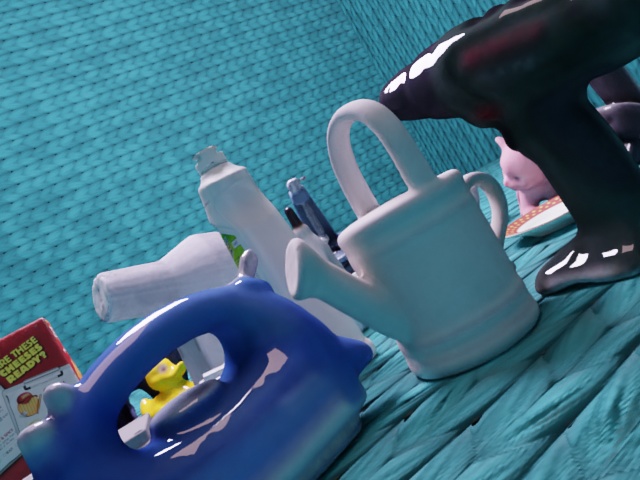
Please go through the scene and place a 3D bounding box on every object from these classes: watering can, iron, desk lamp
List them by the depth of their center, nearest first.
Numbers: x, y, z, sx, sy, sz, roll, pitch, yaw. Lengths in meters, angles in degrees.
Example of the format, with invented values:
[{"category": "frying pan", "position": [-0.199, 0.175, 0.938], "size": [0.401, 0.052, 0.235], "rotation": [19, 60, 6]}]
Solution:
[{"category": "iron", "position": [-0.084, 0.107, 0.347], "size": [0.118, 0.141, 0.259], "rotation": [-30, 1, 42]}, {"category": "watering can", "position": [0.058, -0.007, 0.402], "size": [0.173, 0.194, 0.100], "rotation": [-31, 1, -43]}, {"category": "desk lamp", "position": [-0.166, 0.111, 0.704], "size": [0.204, 0.213, 0.117], "rotation": [-31, 1, -44]}]

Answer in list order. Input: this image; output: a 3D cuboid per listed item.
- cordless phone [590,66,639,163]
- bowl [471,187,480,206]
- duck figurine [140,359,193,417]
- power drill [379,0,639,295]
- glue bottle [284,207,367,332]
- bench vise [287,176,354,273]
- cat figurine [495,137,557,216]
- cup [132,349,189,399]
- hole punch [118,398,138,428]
[{"category": "cordless phone", "position": [0.372, -0.188, 0.755], "size": [0.094, 0.185, 0.147], "rotation": [-30, 1, -2]}, {"category": "bowl", "position": [0.186, -0.016, 0.902], "size": [0.167, 0.075, 0.167], "rotation": [-30, 0, 1]}, {"category": "duck figurine", "position": [-0.231, 0.222, 0.857], "size": [0.104, 0.086, 0.078], "rotation": [-30, 1, 13]}, {"category": "power drill", "position": [0.153, -0.071, 0.412], "size": [0.076, 0.208, 0.229], "rotation": [-31, 1, -32]}, {"category": "glue bottle", "position": [0.004, 0.035, 0.699], "size": [0.037, 0.173, 0.078], "rotation": [-30, 1, 16]}, {"category": "bench vise", "position": [-0.001, 0.009, 0.925], "size": [0.122, 0.220, 0.207], "rotation": [-30, 1, -20]}, {"category": "cat figurine", "position": [0.272, -0.090, 0.754], "size": [0.067, 0.118, 0.128], "rotation": [-30, 1, 15]}, {"category": "cup", "position": [-0.260, 0.233, 0.920], "size": [0.118, 0.095, 0.091], "rotation": [-30, 1, -20]}, {"category": "hole punch", "position": [-0.331, 0.277, 0.858], "size": [0.109, 0.091, 0.101], "rotation": [-31, 1, -39]}]
